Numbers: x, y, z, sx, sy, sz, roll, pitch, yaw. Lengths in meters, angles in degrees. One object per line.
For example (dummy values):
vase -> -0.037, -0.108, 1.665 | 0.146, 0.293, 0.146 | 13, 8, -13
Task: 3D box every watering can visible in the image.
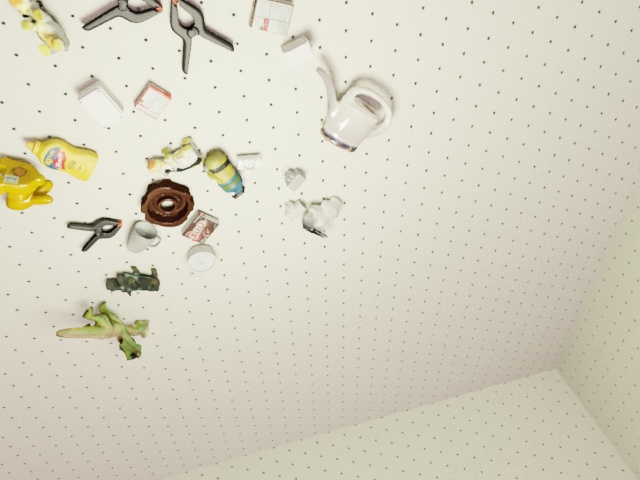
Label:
watering can -> 0.079, -0.414, 1.685 | 0.345, 0.221, 0.106 | 20, 30, -33

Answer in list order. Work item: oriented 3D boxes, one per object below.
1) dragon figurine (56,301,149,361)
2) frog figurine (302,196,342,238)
dragon figurine -> -0.758, 0.353, 1.892 | 0.243, 0.121, 0.413 | 33, 12, 3
frog figurine -> 0.006, -0.098, 1.945 | 0.123, 0.161, 0.136 | 13, -12, 45
